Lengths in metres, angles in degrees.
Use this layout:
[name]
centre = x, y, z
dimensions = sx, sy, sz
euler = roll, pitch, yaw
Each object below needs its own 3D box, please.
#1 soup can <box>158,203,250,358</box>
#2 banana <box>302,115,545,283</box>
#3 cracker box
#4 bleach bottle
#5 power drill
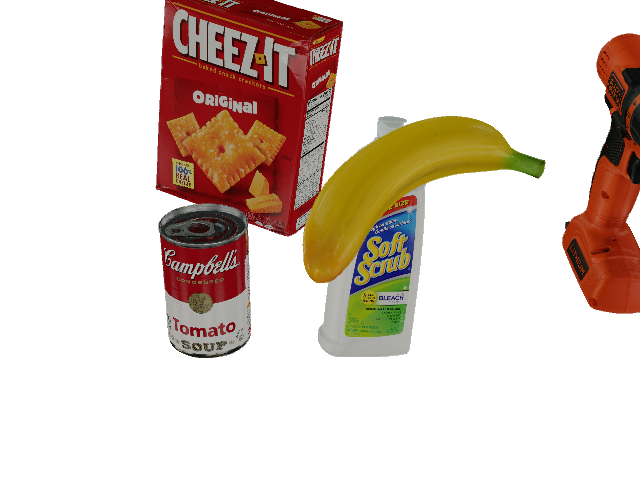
[soup can]
centre = -0.089, 0.031, 0.828
dimensions = 0.068, 0.102, 0.068
euler = 0, 28, 0
[banana]
centre = 0.050, -0.035, 0.633
dimensions = 0.197, 0.037, 0.070
euler = -26, 47, -34
[cracker box]
centre = -0.076, -0.128, 1.051
dimensions = 0.164, 0.214, 0.072
euler = 21, 34, 21
[bleach bottle]
centre = 0.057, -0.004, 1.120
dimensions = 0.102, 0.251, 0.068
euler = 0, 18, -12
[power drill]
centre = 0.238, -0.039, 0.801
dimensions = 0.057, 0.188, 0.184
euler = 3, 35, -4
